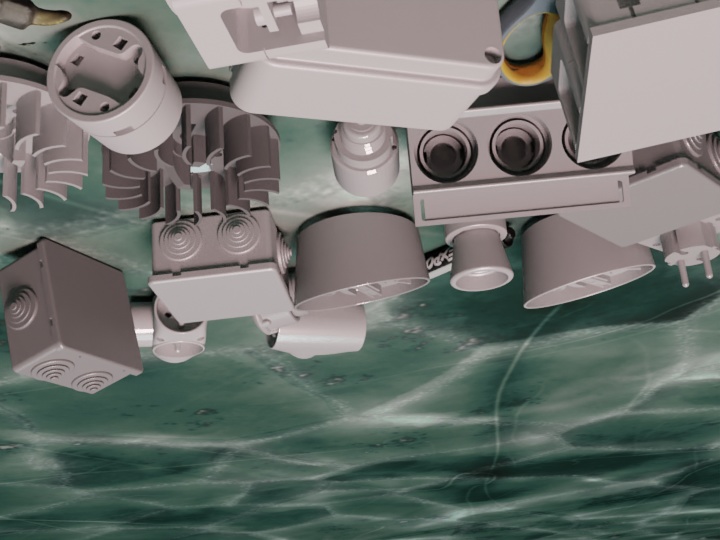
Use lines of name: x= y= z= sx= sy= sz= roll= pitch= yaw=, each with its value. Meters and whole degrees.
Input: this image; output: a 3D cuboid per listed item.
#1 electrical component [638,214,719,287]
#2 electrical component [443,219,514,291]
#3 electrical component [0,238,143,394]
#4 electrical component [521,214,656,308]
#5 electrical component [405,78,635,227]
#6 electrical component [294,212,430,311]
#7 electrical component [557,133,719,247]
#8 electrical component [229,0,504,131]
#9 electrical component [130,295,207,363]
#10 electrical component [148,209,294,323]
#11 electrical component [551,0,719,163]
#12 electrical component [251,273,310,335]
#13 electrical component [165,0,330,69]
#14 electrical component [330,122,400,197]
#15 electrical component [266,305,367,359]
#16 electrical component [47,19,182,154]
electrical component: x=0.226 y=-0.027 z=0.743 sx=0.047 sy=0.076 sz=0.066 roll=13 pitch=152 yaw=-39
electrical component: x=0.083 y=-0.018 z=0.762 sx=0.045 sy=0.055 sz=0.045 roll=-4 pitch=159 yaw=-2
electrical component: x=-0.210 y=0.036 z=0.777 sx=0.048 sy=0.099 sz=0.100 roll=-28 pitch=152 yaw=19
electrical component: x=0.168 y=-0.005 z=0.801 sx=0.099 sy=0.064 sz=0.099 roll=-5 pitch=158 yaw=-2
electrical component: x=0.088 y=-0.069 z=0.618 sx=0.121 sy=0.078 sz=0.063 roll=-5 pitch=180 yaw=1
electrical component: x=0.000 y=0.000 z=0.776 sx=0.099 sy=0.064 sz=0.099 roll=-4 pitch=159 yaw=-2
electrical component: x=0.182 y=-0.060 z=0.686 sx=0.100 sy=0.048 sz=0.100 roll=-22 pitch=153 yaw=36
electrical component: x=0.001 y=-0.111 z=0.476 sx=0.113 sy=0.078 sz=0.057 roll=3 pitch=160 yaw=-19
electrical component: x=-0.167 y=0.045 z=0.878 sx=0.079 sy=0.044 sz=0.077 roll=0 pitch=158 yaw=-14
electrical component: x=-0.098 y=-0.002 z=0.769 sx=0.100 sy=0.048 sz=0.099 roll=-6 pitch=159 yaw=3
electrical component: x=0.186 y=-0.120 z=0.491 sx=0.186 sy=0.060 sz=0.105 roll=-13 pitch=156 yaw=2
electrical component: x=-0.056 y=0.021 z=0.847 sx=0.062 sy=0.048 sz=0.048 roll=-17 pitch=157 yaw=11
electrical component: x=-0.047 y=-0.128 z=0.406 sx=0.056 sy=0.089 sz=0.050 roll=-8 pitch=158 yaw=8
electrical component: x=0.002 y=-0.073 z=0.624 sx=0.040 sy=0.040 sz=0.078 roll=-6 pitch=159 yaw=1
electrical component: x=-0.044 y=0.052 z=0.926 sx=0.077 sy=0.044 sz=0.079 roll=3 pitch=157 yaw=-20
electrical component: x=-0.120 y=-0.089 z=0.537 sx=0.055 sy=0.055 sz=0.047 roll=-9 pitch=162 yaw=9
